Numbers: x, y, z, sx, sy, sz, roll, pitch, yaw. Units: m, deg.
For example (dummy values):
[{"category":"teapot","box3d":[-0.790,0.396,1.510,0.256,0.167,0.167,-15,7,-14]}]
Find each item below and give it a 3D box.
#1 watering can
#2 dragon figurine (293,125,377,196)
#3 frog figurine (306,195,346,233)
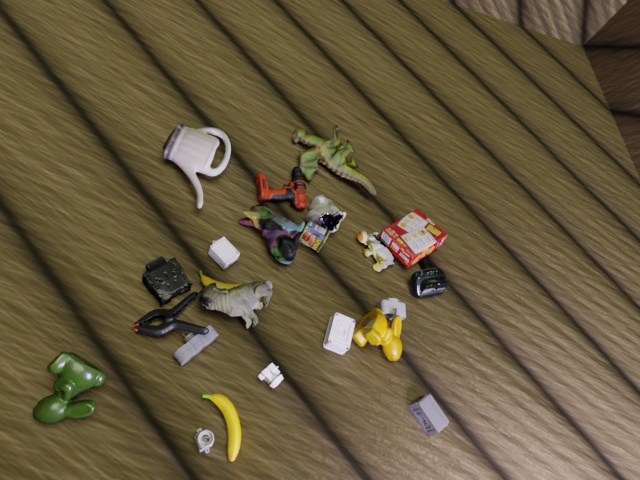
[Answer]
[{"category":"watering can","box3d":[-0.444,-0.281,1.804,0.224,0.102,0.356,21,54,-9]},{"category":"dragon figurine","box3d":[0.027,-0.302,2.041,0.244,0.120,0.415,-27,71,-15]},{"category":"frog figurine","box3d":[0.006,-0.096,1.902,0.138,0.120,0.162,-22,35,-23]}]
